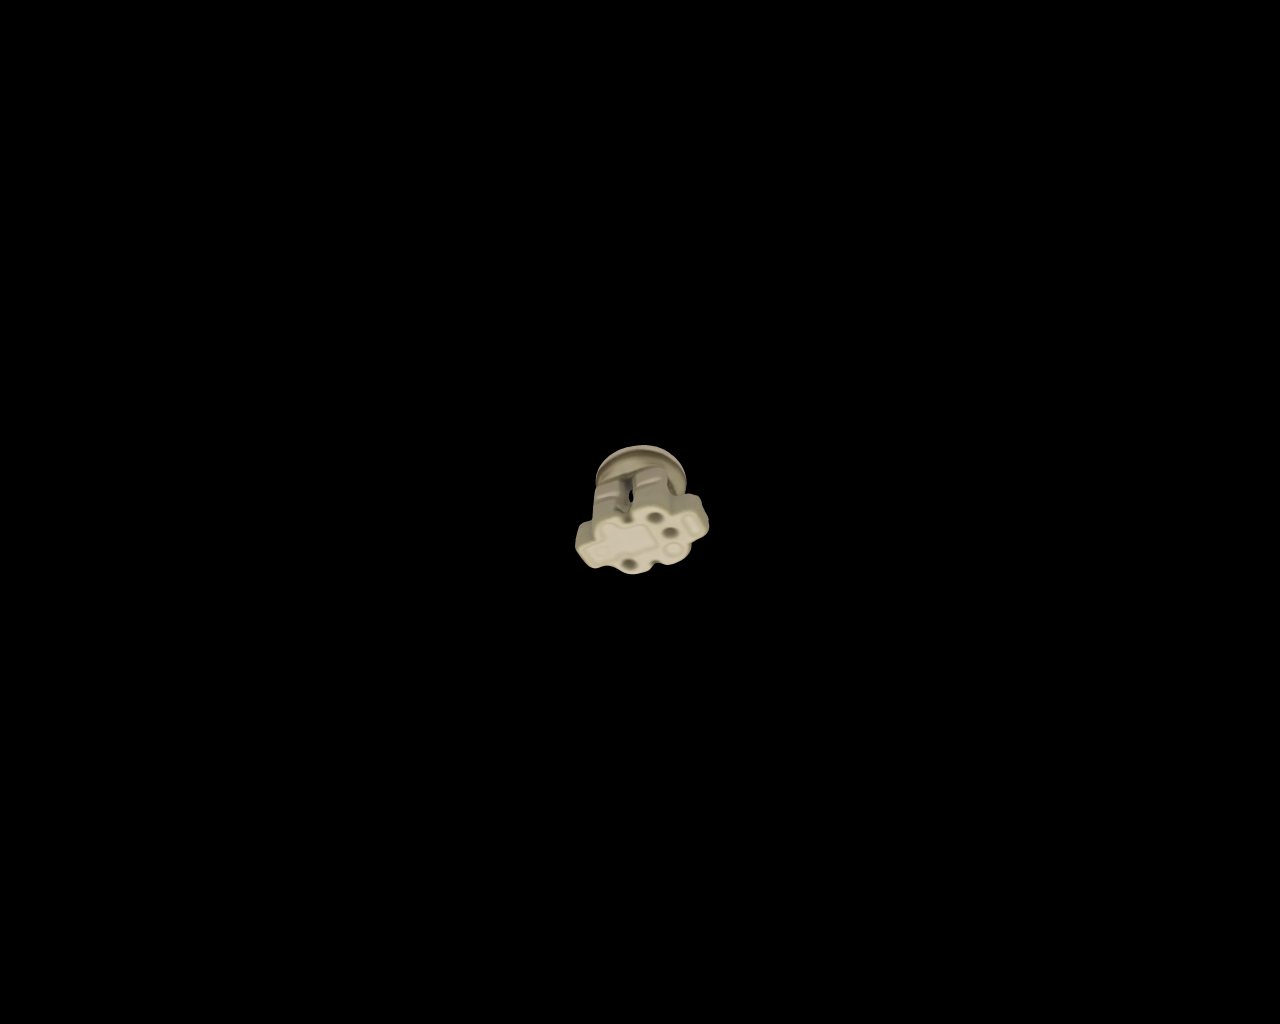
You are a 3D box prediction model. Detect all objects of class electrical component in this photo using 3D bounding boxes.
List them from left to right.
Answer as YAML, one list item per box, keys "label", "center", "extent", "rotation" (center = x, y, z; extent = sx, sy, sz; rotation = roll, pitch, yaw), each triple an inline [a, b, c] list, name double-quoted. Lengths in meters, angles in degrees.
- label: "electrical component"
  center: [0.001, -0.003, 0.650]
  extent: [0.078, 0.057, 0.058]
  rotation: [-17, -48, 16]
